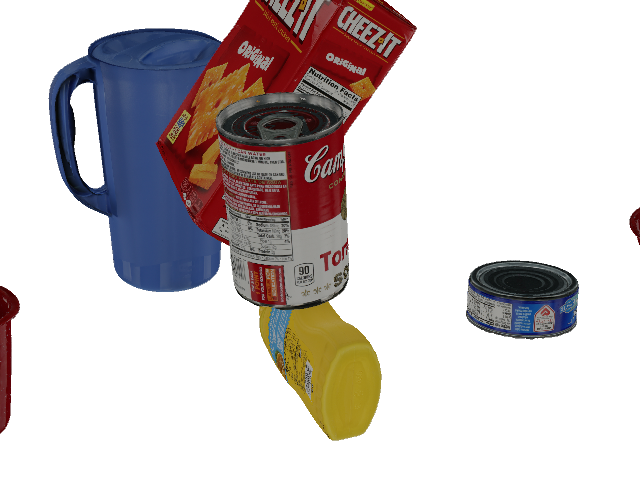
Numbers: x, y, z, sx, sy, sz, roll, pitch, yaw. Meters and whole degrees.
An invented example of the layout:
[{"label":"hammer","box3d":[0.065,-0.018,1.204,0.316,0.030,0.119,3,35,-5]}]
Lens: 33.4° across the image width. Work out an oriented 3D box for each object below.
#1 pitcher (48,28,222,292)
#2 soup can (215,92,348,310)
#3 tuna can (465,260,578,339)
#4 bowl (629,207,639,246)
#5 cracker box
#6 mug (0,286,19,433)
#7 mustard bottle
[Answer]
[{"label":"pitcher","box3d":[-0.162,-0.075,1.033,0.149,0.243,0.144,10,27,15]},{"label":"soup can","box3d":[-0.019,-0.021,0.584,0.068,0.102,0.068,-3,28,1]},{"label":"tuna can","box3d":[0.157,0.044,0.831,0.086,0.034,0.086,0,19,0]},{"label":"bowl","box3d":[0.412,0.010,1.146,0.162,0.055,0.162,-1,26,0]},{"label":"cracker box","box3d":[-0.038,-0.118,0.842,0.072,0.214,0.164,27,16,-30]},{"label":"mug","box3d":[-0.237,0.079,0.634,0.093,0.081,0.117,20,24,36]},{"label":"mustard bottle","box3d":[-0.011,0.094,0.976,0.058,0.096,0.192,-9,26,-22]}]
